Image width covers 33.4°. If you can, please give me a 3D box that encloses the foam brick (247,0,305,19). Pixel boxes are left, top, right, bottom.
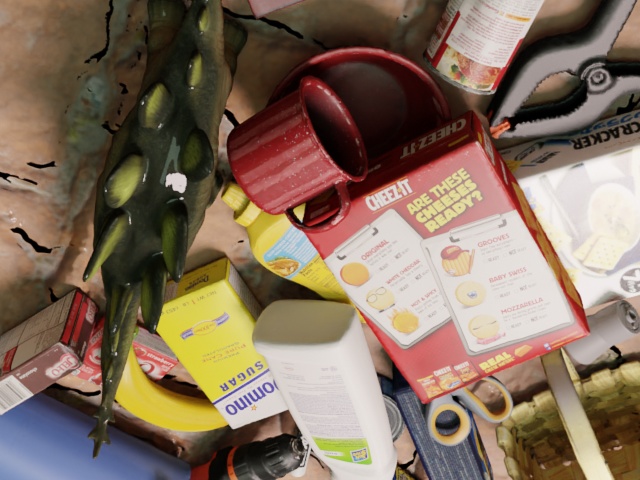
[{"bbox_3d":[-0.024,-0.219,0.840,0.078,0.053,0.051,-18,122,11],"label":"foam brick"}]

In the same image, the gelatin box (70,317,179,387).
[{"bbox_3d":[-0.199,0.119,1.074,0.089,0.030,0.073,31,119,-35],"label":"gelatin box"}]

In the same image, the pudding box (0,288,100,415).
[{"bbox_3d":[-0.273,0.108,1.042,0.114,0.090,0.039,-29,118,19],"label":"pudding box"}]

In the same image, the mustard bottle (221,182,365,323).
[{"bbox_3d":[-0.006,0.001,0.984,0.191,0.058,0.096,30,131,-18],"label":"mustard bottle"}]

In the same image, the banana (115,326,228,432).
[{"bbox_3d":[-0.159,0.156,1.072,0.070,0.037,0.197,-28,139,10],"label":"banana"}]

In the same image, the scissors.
[{"bbox_3d":[0.101,0.133,1.024,0.201,0.016,0.096,34,105,-24],"label":"scissors"}]

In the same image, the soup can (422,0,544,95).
[{"bbox_3d":[0.134,-0.178,0.856,0.068,0.068,0.102,19,122,-12],"label":"soup can"}]

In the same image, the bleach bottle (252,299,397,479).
[{"bbox_3d":[0.015,0.172,1.055,0.103,0.068,0.251,1,130,23],"label":"bleach bottle"}]

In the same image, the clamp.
[{"bbox_3d":[0.240,-0.141,0.898,0.210,0.036,0.164,-36,118,24],"label":"clamp"}]

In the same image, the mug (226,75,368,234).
[{"bbox_3d":[-0.016,-0.060,0.849,0.082,0.093,0.117,-27,80,24],"label":"mug"}]

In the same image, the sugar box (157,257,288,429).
[{"bbox_3d":[-0.090,0.107,1.066,0.093,0.048,0.176,-23,120,16],"label":"sugar box"}]

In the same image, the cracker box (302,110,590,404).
[{"bbox_3d":[0.109,0.019,0.911,0.164,0.072,0.213,-26,115,19],"label":"cracker box"}]

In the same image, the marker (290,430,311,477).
[{"bbox_3d":[-0.014,0.207,1.148,0.020,0.020,0.121,9,124,-6],"label":"marker"}]

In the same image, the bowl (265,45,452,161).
[{"bbox_3d":[0.032,-0.102,0.915,0.162,0.055,0.162,1,124,1],"label":"bowl"}]

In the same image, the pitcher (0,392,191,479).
[{"bbox_3d":[-0.272,0.242,1.121,0.242,0.145,0.149,33,106,-16],"label":"pitcher"}]

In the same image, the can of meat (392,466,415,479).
[{"bbox_3d":[0.083,0.296,1.159,0.058,0.102,0.084,-40,113,23],"label":"can of meat"}]

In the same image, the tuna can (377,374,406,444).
[{"bbox_3d":[0.046,0.181,1.121,0.086,0.033,0.086,0,124,0],"label":"tuna can"}]

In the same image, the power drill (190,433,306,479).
[{"bbox_3d":[-0.042,0.290,1.168,0.185,0.057,0.187,-28,119,36],"label":"power drill"}]
